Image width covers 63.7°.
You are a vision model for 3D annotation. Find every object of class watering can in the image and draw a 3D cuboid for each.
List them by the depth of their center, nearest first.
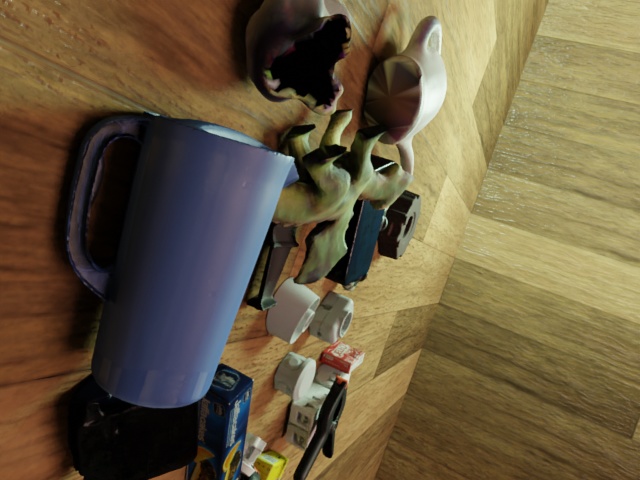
[{"bbox_3d":[0.163,-0.233,0.961,0.228,0.104,0.340,-38,141,-52],"label":"watering can"}]

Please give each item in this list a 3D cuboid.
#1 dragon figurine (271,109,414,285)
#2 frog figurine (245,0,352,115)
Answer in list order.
[{"bbox_3d":[0.002,-0.036,0.708,0.416,0.123,0.237,-34,135,-37],"label":"dragon figurine"},{"bbox_3d":[-0.023,-0.226,0.567,0.134,0.122,0.163,71,8,-47],"label":"frog figurine"}]
